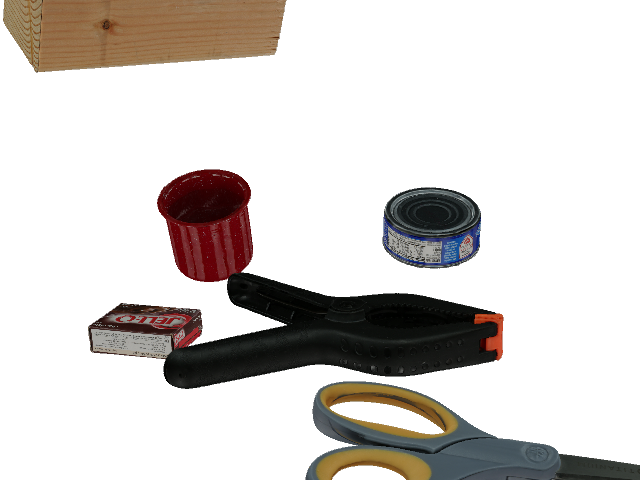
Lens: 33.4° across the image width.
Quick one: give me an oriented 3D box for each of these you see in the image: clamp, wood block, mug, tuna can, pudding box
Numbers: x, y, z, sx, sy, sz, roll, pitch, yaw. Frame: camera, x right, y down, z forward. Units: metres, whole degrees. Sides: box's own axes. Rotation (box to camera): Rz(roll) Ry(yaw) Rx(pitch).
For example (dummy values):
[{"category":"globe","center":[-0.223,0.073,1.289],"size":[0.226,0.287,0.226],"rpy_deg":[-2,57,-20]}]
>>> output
[{"category":"clamp","center":[0.013,0.056,0.710],"size":[0.210,0.036,0.164],"rpy_deg":[-1,18,4]},{"category":"wood block","center":[-0.137,-0.200,0.855],"size":[0.205,0.091,0.090],"rpy_deg":[-10,42,-30]},{"category":"mug","center":[-0.121,-0.017,1.083],"size":[0.117,0.081,0.093],"rpy_deg":[27,50,33]},{"category":"tuna can","center":[0.097,-0.013,0.932],"size":[0.086,0.034,0.086],"rpy_deg":[-1,32,0]},{"category":"pudding box","center":[-0.212,0.110,1.301],"size":[0.114,0.039,0.090],"rpy_deg":[1,15,16]}]

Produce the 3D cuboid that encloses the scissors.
[{"category":"scissors","center":[0.081,0.107,0.466],"size":[0.202,0.016,0.096],"rpy_deg":[15,32,23]}]
